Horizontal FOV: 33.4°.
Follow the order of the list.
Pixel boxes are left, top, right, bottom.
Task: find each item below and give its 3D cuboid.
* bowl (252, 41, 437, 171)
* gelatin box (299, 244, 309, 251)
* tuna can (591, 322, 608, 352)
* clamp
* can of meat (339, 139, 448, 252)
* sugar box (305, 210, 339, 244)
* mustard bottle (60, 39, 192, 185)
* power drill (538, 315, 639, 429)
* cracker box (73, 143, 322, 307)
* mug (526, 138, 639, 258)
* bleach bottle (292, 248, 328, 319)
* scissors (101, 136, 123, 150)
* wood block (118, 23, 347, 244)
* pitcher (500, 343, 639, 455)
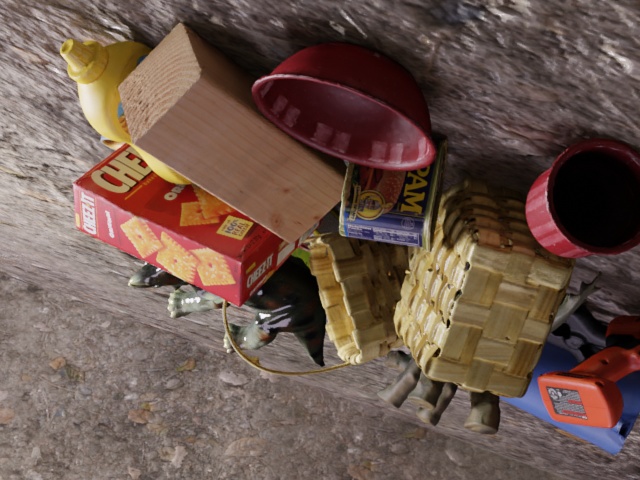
[{"bbox_3d":[0.028,-0.117,0.881,0.162,0.055,0.162,20,166,5],"label":"bowl"},{"bbox_3d":[-0.009,0.002,1.399,0.073,0.030,0.089,21,177,32],"label":"gelatin box"},{"bbox_3d":[0.366,0.134,1.381,0.086,0.033,0.086,20,166,5],"label":"tuna can"},{"bbox_3d":[0.320,0.123,1.322,0.171,0.039,0.120,31,135,7],"label":"clamp"},{"bbox_3d":[0.067,-0.046,0.968,0.084,0.102,0.057,8,157,11],"label":"can of meat"},{"bbox_3d":[-0.047,-0.048,1.279,0.093,0.048,0.176,13,161,30],"label":"sugar box"},{"bbox_3d":[-0.175,-0.135,1.027,0.058,0.096,0.191,10,163,39],"label":"mustard bottle"},{"bbox_3d":[0.344,0.136,1.152,0.185,0.187,0.057,-8,105,59],"label":"power drill"},{"bbox_3d":[-0.126,-0.039,1.126,0.214,0.164,0.072,25,134,20],"label":"cracker box"},{"bbox_3d":[0.229,-0.032,0.872,0.117,0.093,0.081,-14,174,-7],"label":"mug"},{"bbox_3d":[0.041,0.067,1.509,0.250,0.102,0.068,16,166,-3],"label":"bleach bottle"},{"bbox_3d":[-0.182,-0.100,1.341,0.202,0.016,0.096,16,167,19],"label":"scissors"},{"bbox_3d":[-0.074,-0.094,0.984,0.205,0.090,0.091,33,-157,-40],"label":"wood block"},{"bbox_3d":[0.323,0.186,1.483,0.243,0.145,0.149,23,154,7],"label":"pitcher"}]
